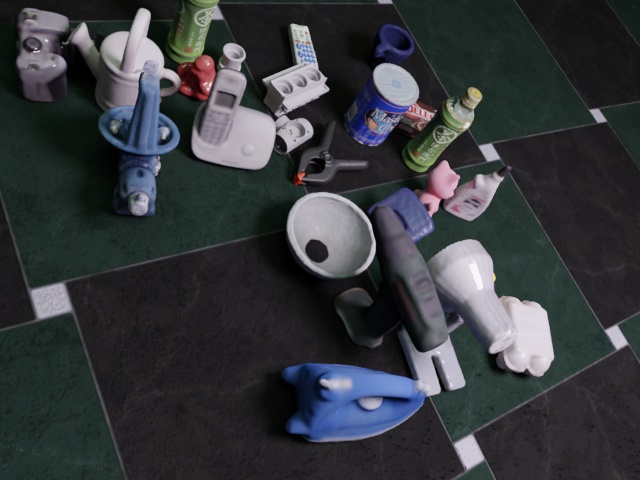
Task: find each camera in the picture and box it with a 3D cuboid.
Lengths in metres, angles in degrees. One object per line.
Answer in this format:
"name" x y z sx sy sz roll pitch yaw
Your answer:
"camera" -0.428 -0.314 0.952 0.137 0.100 0.143 -1 64 -27

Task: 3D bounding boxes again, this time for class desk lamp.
"desk lamp" 0.227 0.131 0.953 0.118 0.213 0.203 -6 66 -28

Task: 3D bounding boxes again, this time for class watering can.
"watering can" -0.316 -0.294 0.937 0.173 0.193 0.101 -1 63 -26

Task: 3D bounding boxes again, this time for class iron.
"iron" 0.078 0.232 0.868 0.259 0.141 0.118 5 61 -24

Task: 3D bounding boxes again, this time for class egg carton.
"egg carton" 0.383 0.183 1.090 0.107 0.069 0.150 13 58 -19

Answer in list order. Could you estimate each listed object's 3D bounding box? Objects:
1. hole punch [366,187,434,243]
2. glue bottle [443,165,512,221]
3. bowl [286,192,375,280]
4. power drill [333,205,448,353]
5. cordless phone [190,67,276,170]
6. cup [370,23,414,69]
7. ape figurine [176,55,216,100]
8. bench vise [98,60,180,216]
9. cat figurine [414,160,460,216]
"hole punch" 0.145 -0.029 1.079 0.101 0.091 0.108 -26 77 -35
"glue bottle" 0.326 -0.101 1.157 0.078 0.173 0.037 20 56 -15
"bowl" 0.009 0.004 1.004 0.168 0.074 0.167 12 58 -20
"power drill" 0.105 0.084 0.923 0.076 0.208 0.229 -20 73 -33
"cordless phone" -0.137 -0.209 0.983 0.148 0.184 0.094 7 60 -23
"cup" 0.146 -0.420 1.297 0.091 0.094 0.118 47 54 5
"ape figurine" -0.221 -0.304 1.053 0.076 0.092 0.077 -20 73 -33
"bench vise" -0.259 -0.148 0.867 0.122 0.219 0.207 -14 70 -31
"cat figurine" 0.229 -0.094 1.140 0.067 0.117 0.128 37 53 -3
